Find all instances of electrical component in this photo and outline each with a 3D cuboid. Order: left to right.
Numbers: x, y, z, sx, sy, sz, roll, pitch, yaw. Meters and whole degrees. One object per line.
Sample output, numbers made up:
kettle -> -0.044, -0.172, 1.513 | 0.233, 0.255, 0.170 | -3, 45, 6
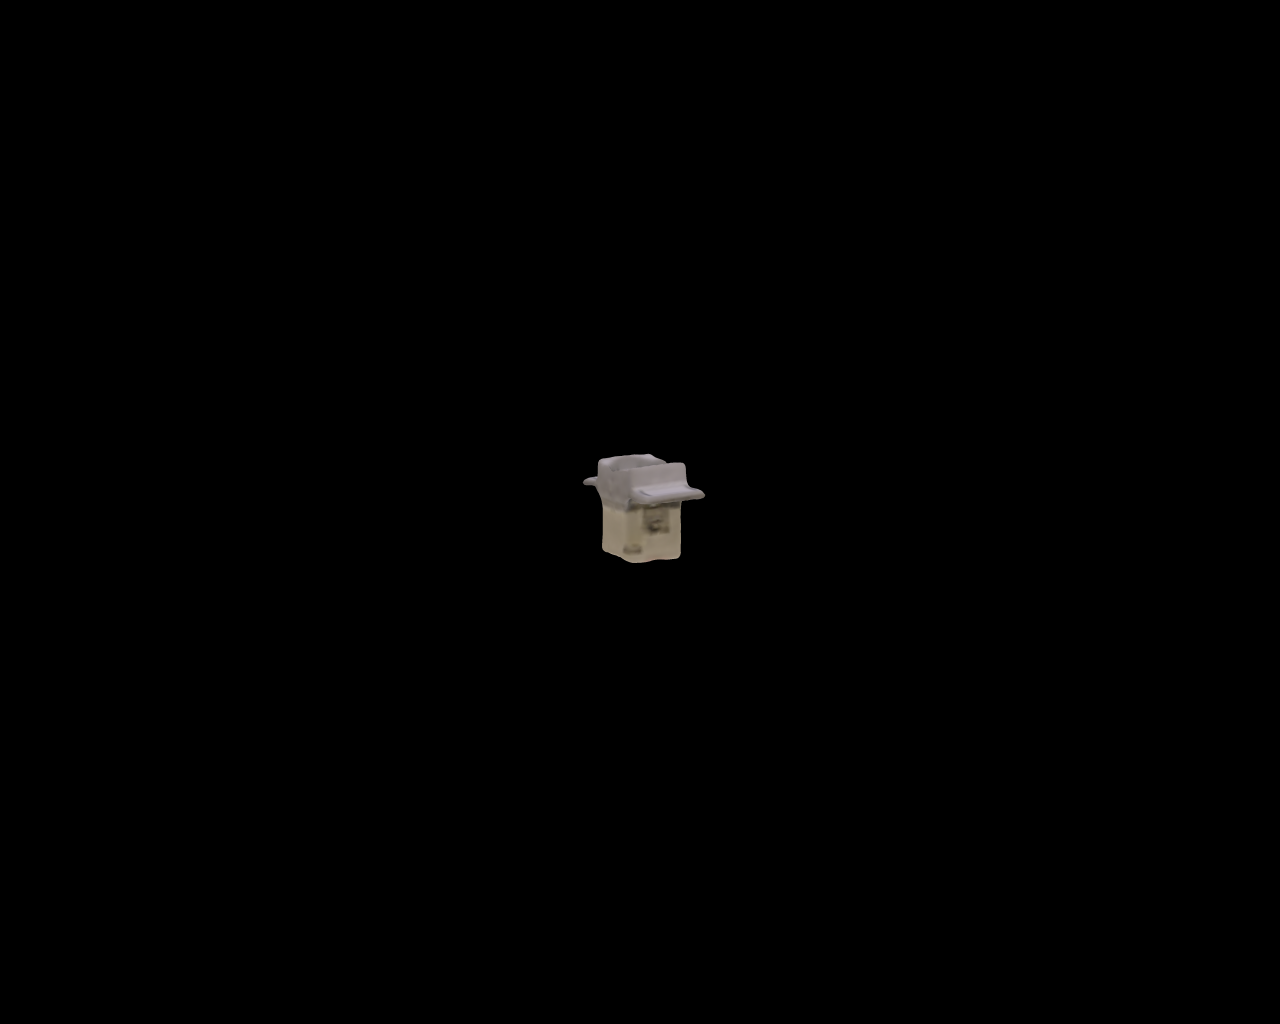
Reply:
electrical component -> 0.001, -0.003, 0.650 | 0.042, 0.063, 0.081 | -6, 13, -27
